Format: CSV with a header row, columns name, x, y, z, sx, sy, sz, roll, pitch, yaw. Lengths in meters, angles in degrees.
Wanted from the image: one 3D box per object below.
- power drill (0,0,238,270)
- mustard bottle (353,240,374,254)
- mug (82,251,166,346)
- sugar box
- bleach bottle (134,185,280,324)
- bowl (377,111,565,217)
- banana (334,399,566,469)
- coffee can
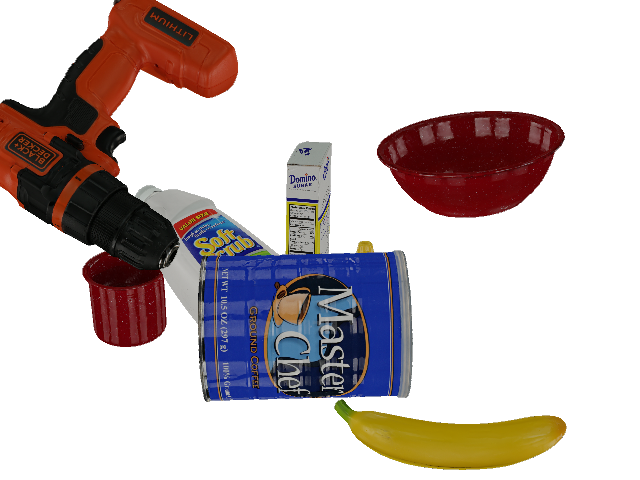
name,x,y,z,sx,sy,sz,roll,pitch,yaw
power drill,-0.141,-0.083,0.767,0.184,0.187,0.057,32,-30,9
mustard bottle,0.059,0.092,1.437,0.096,0.192,0.058,-3,21,-8
mug,-0.223,0.061,1.195,0.117,0.081,0.093,24,36,37
sugar box,-0.015,-0.019,1.240,0.048,0.176,0.093,2,21,8
bleach bottle,-0.099,0.022,0.945,0.102,0.068,0.251,-20,42,-33
bowl,0.133,-0.063,0.933,0.162,0.055,0.162,-8,23,3
banana,0.111,0.159,0.878,0.197,0.037,0.069,7,36,-3
coffee can,-0.011,0.060,0.745,0.140,0.103,0.103,-1,0,-1
